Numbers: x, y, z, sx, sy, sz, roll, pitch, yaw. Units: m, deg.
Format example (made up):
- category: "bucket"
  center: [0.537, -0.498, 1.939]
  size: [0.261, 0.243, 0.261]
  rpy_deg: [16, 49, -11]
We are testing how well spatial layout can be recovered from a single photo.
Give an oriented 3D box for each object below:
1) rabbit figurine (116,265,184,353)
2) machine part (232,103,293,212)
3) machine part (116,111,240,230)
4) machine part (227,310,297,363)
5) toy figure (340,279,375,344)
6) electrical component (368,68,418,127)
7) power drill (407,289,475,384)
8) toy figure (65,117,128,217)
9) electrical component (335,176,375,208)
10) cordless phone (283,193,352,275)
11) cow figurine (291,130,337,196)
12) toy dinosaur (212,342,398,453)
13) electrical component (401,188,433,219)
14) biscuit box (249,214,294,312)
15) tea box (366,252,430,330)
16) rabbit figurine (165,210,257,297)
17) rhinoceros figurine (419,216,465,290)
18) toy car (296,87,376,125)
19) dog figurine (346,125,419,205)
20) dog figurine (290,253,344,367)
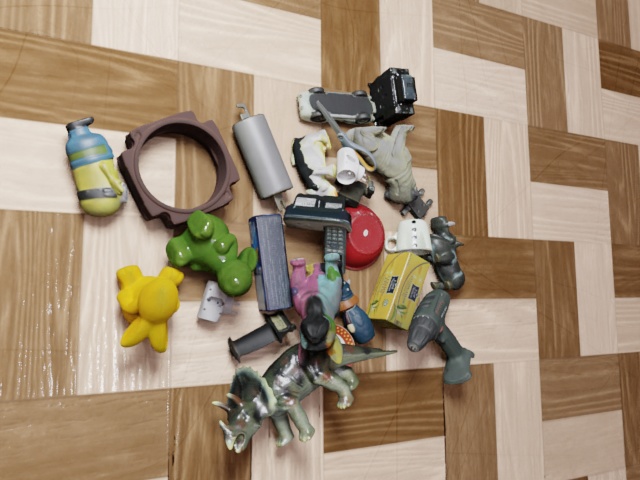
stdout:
- category: "rabbit figurine"
  center: [-0.308, 0.116, 0.966]
  size: [0.122, 0.173, 0.162]
  rpy_deg: [18, 72, -27]
- category: "machine part"
  center: [-0.122, -0.175, 1.142]
  size: [0.079, 0.079, 0.243]
  rpy_deg: [-24, 94, -26]
- category: "machine part"
  center: [-0.276, -0.138, 1.058]
  size: [0.201, 0.087, 0.201]
  rpy_deg: [-27, 97, -25]
- category: "machine part"
  center: [-0.123, 0.196, 1.108]
  size: [0.139, 0.084, 0.039]
  rpy_deg: [-28, 129, -17]
- category: "toy figure"
  center: [0.069, 0.159, 1.209]
  size: [0.058, 0.064, 0.154]
  rpy_deg: [-28, 93, 13]
- category: "electrical component"
  center: [0.174, -0.340, 1.273]
  size: [0.058, 0.134, 0.115]
  rpy_deg: [-8, 86, -27]
- category: "power drill"
  center: [0.279, 0.240, 1.259]
  size: [0.207, 0.086, 0.232]
  rpy_deg: [52, 36, -15]
- category: "toy figure"
  center: [-0.419, -0.131, 0.991]
  size: [0.089, 0.082, 0.180]
  rpy_deg: [-21, 102, -4]
- category: "electrical component"
  center: [0.075, -0.122, 1.235]
  size: [0.102, 0.045, 0.078]
  rpy_deg: [29, 54, 6]
- category: "cordless phone"
  center: [-0.003, -0.003, 1.177]
  size: [0.147, 0.184, 0.089]
  rpy_deg: [5, 36, 8]
- category: "cow figurine"
  center: [-0.012, -0.151, 1.193]
  size: [0.098, 0.068, 0.167]
  rpy_deg: [-10, 87, 8]
- category: "toy dinosaur"
  center: [-0.037, 0.282, 1.100]
  size: [0.405, 0.131, 0.192]
  rpy_deg: [-36, 94, -27]
- category: "electrical component"
  center: [0.241, -0.083, 1.340]
  size: [0.094, 0.021, 0.063]
  rpy_deg: [-46, 105, -23]
- category: "biscuit box"
  center: [-0.105, 0.047, 1.135]
  size: [0.063, 0.059, 0.202]
  rpy_deg: [-5, 87, -25]
- category: "tea box"
  center: [0.179, 0.118, 1.246]
  size: [0.068, 0.098, 0.169]
  rpy_deg: [30, 71, -21]
- category: "rabbit figurine"
  center: [-0.193, 0.047, 1.045]
  size: [0.121, 0.159, 0.170]
  rpy_deg: [-44, 69, 9]
- category: "rhinoceros figurine"
  center: [0.312, 0.035, 1.333]
  size: [0.112, 0.073, 0.190]
  rpy_deg: [-17, 92, -25]
- category: "toy car"
  center: [0.041, -0.309, 1.250]
  size: [0.202, 0.056, 0.073]
  rpy_deg: [-4, 79, -27]
- category: "dog figurine"
  center: [0.146, -0.173, 1.271]
  size: [0.172, 0.121, 0.190]
  rpy_deg: [0, 103, 6]
- category: "dog figurine"
  center: [-0.002, 0.145, 1.096]
  size: [0.109, 0.191, 0.219]
  rpy_deg: [-4, 75, 4]
